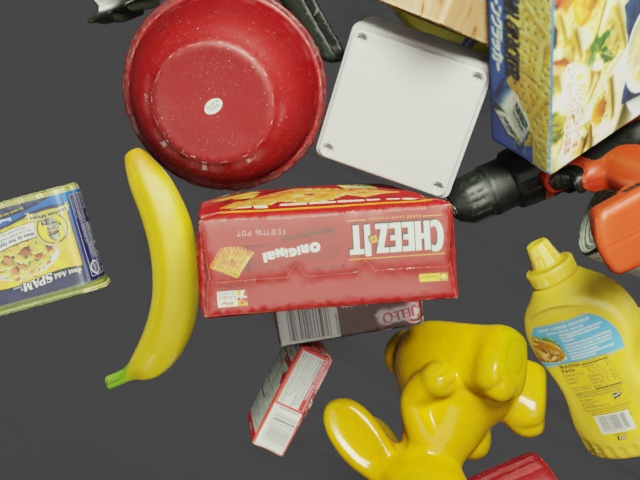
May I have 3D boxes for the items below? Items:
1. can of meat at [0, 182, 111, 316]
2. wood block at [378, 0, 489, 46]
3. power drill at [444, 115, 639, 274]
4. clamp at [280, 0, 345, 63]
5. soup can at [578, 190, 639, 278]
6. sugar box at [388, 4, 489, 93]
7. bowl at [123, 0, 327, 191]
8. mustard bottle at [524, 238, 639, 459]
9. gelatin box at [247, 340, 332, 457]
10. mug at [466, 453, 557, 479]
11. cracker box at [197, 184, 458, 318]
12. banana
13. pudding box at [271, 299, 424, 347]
[{"bbox_3d":[-0.224,0.008,0.826,0.102,0.057,0.084,-16,96,-4],"label":"can of meat"},{"bbox_3d":[0.115,-0.249,0.739,0.091,0.090,0.206,31,105,35],"label":"wood block"},{"bbox_3d":[0.200,-0.041,0.798,0.184,0.188,0.057,-26,115,-3],"label":"power drill"},{"bbox_3d":[-0.037,-0.252,0.799,0.210,0.036,0.165,32,117,2],"label":"clamp"},{"bbox_3d":[0.272,-0.001,0.869,0.102,0.068,0.068,21,95,-7],"label":"soup can"},{"bbox_3d":[0.097,-0.205,0.835,0.093,0.048,0.176,-41,101,4],"label":"sugar box"},{"bbox_3d":[-0.077,-0.109,0.807,0.162,0.055,0.162,2,109,5],"label":"bowl"},{"bbox_3d":[0.220,0.084,0.866,0.058,0.096,0.191,-39,101,-43],"label":"mustard bottle"},{"bbox_3d":[-0.025,0.119,0.852,0.030,0.073,0.089,27,93,-10],"label":"gelatin box"},{"bbox_3d":[0.161,0.238,0.877,0.081,0.093,0.117,-22,91,-8],"label":"mug"},{"bbox_3d":[-0.005,0.001,0.767,0.164,0.214,0.072,-5,95,-5],"label":"cracker box"},{"bbox_3d":[-0.129,0.028,0.848,0.069,0.037,0.198,6,97,-8],"label":"banana"},{"bbox_3d":[0.018,0.050,0.839,0.113,0.090,0.039,-7,97,-4],"label":"pudding box"}]
